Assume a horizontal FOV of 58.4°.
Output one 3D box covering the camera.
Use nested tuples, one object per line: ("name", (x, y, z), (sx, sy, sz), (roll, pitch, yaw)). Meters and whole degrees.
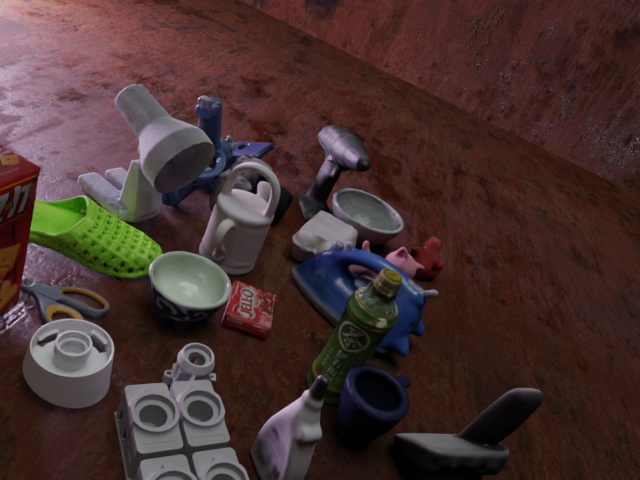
("camera", (-0.128, -0.099, 1.145), (0.136, 0.101, 0.143), (29, 29, 5))

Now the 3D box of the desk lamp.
("desk lamp", (-0.291, -0.134, 0.957), (0.203, 0.213, 0.118), (37, 31, 18))

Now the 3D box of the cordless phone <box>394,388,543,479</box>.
("cordless phone", (0.197, 0.250, 0.758), (0.148, 0.185, 0.094), (9, 33, -28))

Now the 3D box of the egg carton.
("egg carton", (0.010, 0.004, 1.123), (0.107, 0.069, 0.150), (30, 29, 7))

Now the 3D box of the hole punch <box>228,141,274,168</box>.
("hole punch", (-0.167, -0.184, 1.261), (0.101, 0.091, 0.109), (28, 29, 3))

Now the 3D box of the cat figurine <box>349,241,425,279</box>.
("cat figurine", (0.127, 0.050, 1.093), (0.127, 0.117, 0.067), (32, 30, 10))

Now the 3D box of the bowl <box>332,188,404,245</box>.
("bowl", (0.093, -0.039, 1.252), (0.168, 0.074, 0.167), (20, 30, -12))

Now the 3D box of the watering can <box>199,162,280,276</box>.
("watering can", (-0.128, -0.048, 0.968), (0.101, 0.194, 0.172), (18, 30, -13))

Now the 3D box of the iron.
("iron", (0.074, 0.077, 0.983), (0.258, 0.141, 0.119), (35, 30, 15))

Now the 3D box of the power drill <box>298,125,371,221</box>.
("power drill", (0.030, -0.139, 1.225), (0.076, 0.208, 0.229), (12, 32, -24))

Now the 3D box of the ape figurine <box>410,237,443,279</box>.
("ape figurine", (0.231, 0.034, 1.228), (0.077, 0.092, 0.076), (39, 32, 22))

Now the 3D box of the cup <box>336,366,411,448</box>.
("cup", (0.069, 0.230, 0.781), (0.118, 0.095, 0.091), (-9, 44, -46))

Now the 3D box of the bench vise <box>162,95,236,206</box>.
("bench vise", (-0.225, -0.186, 1.087), (0.121, 0.219, 0.207), (22, 29, -7))

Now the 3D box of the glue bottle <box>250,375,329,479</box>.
("glue bottle", (-0.027, 0.215, 0.648), (0.037, 0.173, 0.078), (2, 37, -36))
